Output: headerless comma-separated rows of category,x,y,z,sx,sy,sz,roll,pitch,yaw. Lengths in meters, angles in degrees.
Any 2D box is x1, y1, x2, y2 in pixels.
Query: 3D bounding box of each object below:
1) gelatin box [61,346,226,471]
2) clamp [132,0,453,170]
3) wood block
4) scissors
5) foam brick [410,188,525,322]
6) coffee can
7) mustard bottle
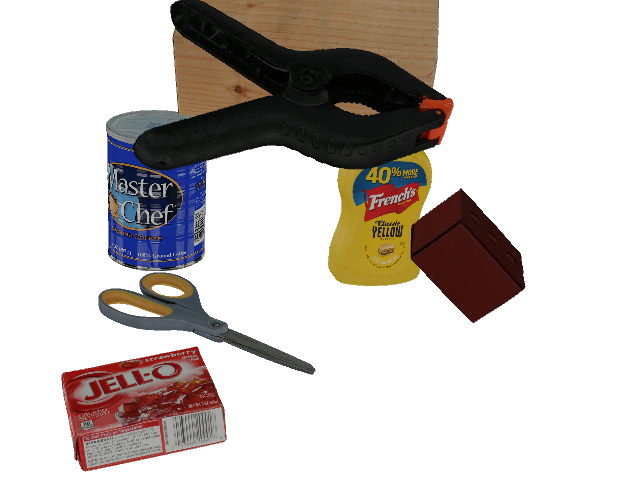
gelatin box,-0.109,0.100,0.648,0.089,0.030,0.073,-9,25,-15
clamp,-0.017,-0.071,0.581,0.171,0.120,0.039,14,-31,5
wood block,-0.010,-0.154,0.879,0.206,0.090,0.091,6,-38,1
scissors,-0.090,0.066,0.917,0.202,0.016,0.096,13,26,10
foam brick,0.112,0.012,0.812,0.051,0.078,0.053,-37,20,23
coffee can,-0.168,-0.053,1.099,0.103,0.140,0.103,3,23,-2
mustard bottle,0.064,-0.050,1.086,0.096,0.192,0.058,-1,23,-16
